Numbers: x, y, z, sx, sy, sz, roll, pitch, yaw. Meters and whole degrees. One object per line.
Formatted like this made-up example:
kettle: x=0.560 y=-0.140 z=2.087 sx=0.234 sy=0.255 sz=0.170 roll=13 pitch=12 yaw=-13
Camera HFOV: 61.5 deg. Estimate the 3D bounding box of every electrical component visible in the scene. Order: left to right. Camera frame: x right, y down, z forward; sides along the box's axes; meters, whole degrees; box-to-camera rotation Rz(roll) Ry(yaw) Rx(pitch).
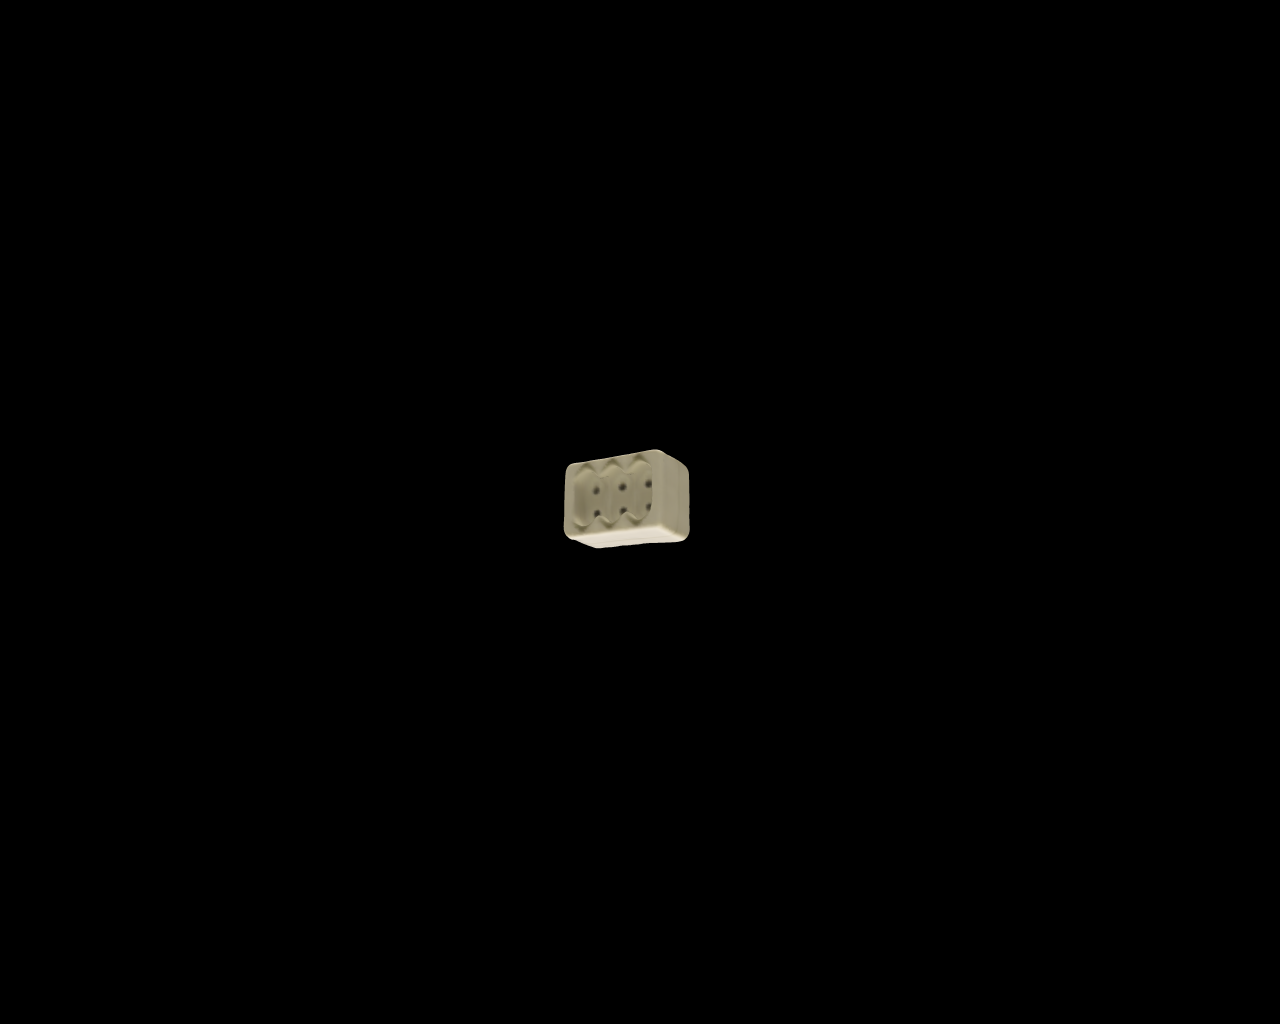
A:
electrical component: x=0.001 y=-0.003 z=0.650 sx=0.066 sy=0.047 sz=0.076 roll=-7 pitch=-15 yaw=26
